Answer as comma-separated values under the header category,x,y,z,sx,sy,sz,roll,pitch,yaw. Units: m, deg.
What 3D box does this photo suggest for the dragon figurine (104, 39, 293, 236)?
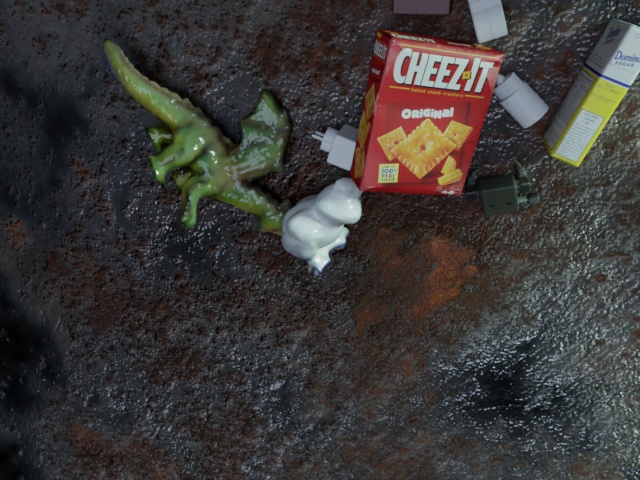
category,x,y,z,sx,sy,sz,roll,pitch,yaw
dragon figurine,-0.166,-0.171,0.856,0.242,0.124,0.404,-21,110,6

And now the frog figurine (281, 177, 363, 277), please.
category,x,y,z,sx,sy,sz,roll,pitch,yaw
frog figurine,0.002,-0.041,0.821,0.124,0.139,0.155,41,145,26
